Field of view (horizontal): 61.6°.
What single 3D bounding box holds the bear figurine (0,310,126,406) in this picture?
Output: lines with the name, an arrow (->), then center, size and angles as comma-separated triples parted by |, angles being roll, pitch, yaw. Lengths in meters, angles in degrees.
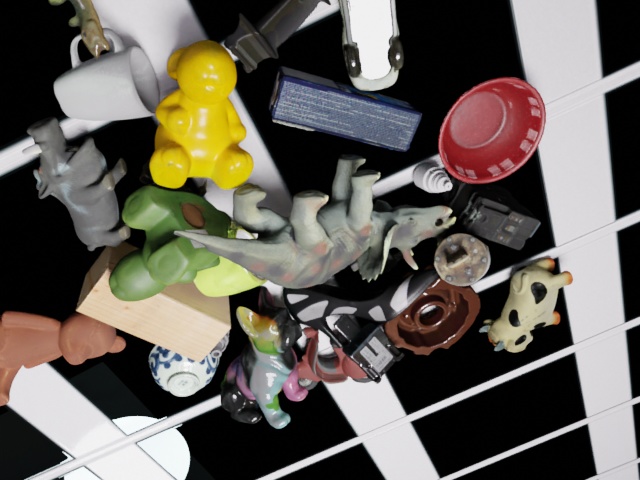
bear figurine -> -0.411, 0.168, 0.820 | 0.196, 0.132, 0.120 | 1, 128, -6

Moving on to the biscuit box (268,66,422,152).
biscuit box -> 0.035, -0.175, 0.731 | 0.203, 0.059, 0.062 | 11, 118, -18

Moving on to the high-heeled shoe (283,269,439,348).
high-heeled shoe -> 0.057, 0.073, 0.862 | 0.249, 0.086, 0.145 | -39, 88, 23

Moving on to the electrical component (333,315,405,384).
electrical component -> 0.078, 0.178, 0.921 | 0.075, 0.048, 0.119 | -41, 104, -12

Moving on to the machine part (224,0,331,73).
machine part -> -0.051, -0.266, 0.652 | 0.139, 0.039, 0.084 | -40, 159, 5

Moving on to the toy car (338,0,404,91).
toy car -> 0.059, -0.286, 0.667 | 0.074, 0.056, 0.201 | -10, 123, 2

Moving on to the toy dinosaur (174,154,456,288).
toy dinosaur -> -0.003, 0.001, 0.739 | 0.405, 0.131, 0.192 | -19, 119, -29

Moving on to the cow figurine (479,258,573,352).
cow figurine -> 0.375, 0.133, 0.995 | 0.127, 0.086, 0.194 | -9, 127, -14

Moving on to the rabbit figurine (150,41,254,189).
rabbit figurine -> -0.134, -0.164, 0.643 | 0.122, 0.162, 0.173 | 4, 144, -13

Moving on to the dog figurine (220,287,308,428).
dog figurine -> -0.107, 0.193, 0.914 | 0.192, 0.108, 0.219 | -2, 109, 32

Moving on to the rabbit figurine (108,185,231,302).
rabbit figurine -> -0.208, 0.012, 0.709 | 0.170, 0.159, 0.121 | -38, 85, 27

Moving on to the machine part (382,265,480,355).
machine part -> 0.195, 0.126, 0.968 | 0.179, 0.056, 0.179 | -6, 124, -10

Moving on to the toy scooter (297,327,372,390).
toy scooter -> 0.027, 0.203, 0.972 | 0.184, 0.075, 0.135 | -10, 120, -2

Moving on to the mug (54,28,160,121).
mug -> -0.263, -0.191, 0.643 | 0.107, 0.081, 0.109 | -12, 130, 6

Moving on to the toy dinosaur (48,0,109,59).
toy dinosaur -> -0.351, -0.381, 0.486 | 0.199, 0.105, 0.470 | -23, 120, 7

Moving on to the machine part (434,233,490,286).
machine part -> 0.226, 0.030, 0.837 | 0.079, 0.079, 0.243 | -40, 166, 14

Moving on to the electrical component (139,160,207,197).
electrical component -> -0.209, -0.069, 0.759 | 0.102, 0.045, 0.078 | 31, 141, -25

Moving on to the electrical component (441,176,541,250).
electrical component -> 0.270, -0.044, 0.835 | 0.134, 0.115, 0.058 | 15, 119, -20

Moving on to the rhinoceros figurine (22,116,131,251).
rhinoceros figurine -> -0.318, -0.074, 0.718 | 0.112, 0.073, 0.190 | -8, 127, 6

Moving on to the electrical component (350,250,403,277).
electrical component -> 0.099, 0.031, 0.904 | 0.094, 0.021, 0.063 | -34, 124, 10
